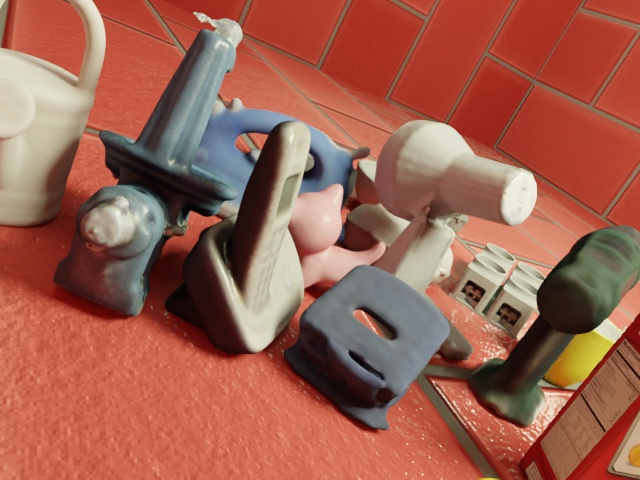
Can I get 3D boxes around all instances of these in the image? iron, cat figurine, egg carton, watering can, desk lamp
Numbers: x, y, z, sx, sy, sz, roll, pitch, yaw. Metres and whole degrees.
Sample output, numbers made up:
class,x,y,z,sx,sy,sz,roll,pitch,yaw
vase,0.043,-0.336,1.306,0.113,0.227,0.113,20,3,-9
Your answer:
class,x,y,z,sx,sy,sz,roll,pitch,yaw
iron,-0.071,-0.096,0.694,0.259,0.141,0.118,23,21,-13
cat figurine,0.005,0.002,0.591,0.128,0.117,0.067,25,21,-8
egg carton,0.106,0.007,0.775,0.150,0.069,0.107,38,22,24
watering can,-0.232,-0.113,0.454,0.101,0.194,0.172,8,28,-43
desk lamp,0.134,-0.011,0.647,0.118,0.213,0.202,11,26,-37

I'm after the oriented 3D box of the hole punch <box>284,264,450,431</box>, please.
class,x,y,z,sx,sy,sz,roll,pitch,yaw
hole punch,0.042,0.084,0.481,0.108,0.091,0.101,35,22,18

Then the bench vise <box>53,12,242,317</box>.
class,x,y,z,sx,sy,sz,roll,pitch,yaw
bench vise,-0.110,-0.060,0.446,0.122,0.219,0.207,18,22,-24

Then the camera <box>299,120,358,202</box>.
class,x,y,z,sx,sy,sz,roll,pitch,yaw
camera,-0.009,-0.109,0.861,0.137,0.101,0.143,23,21,-13

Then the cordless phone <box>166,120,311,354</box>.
class,x,y,z,sx,sy,sz,roll,pitch,yaw
cordless phone,-0.037,-0.011,0.473,0.094,0.185,0.148,30,20,5

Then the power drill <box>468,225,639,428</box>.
class,x,y,z,sx,sy,sz,roll,pitch,yaw
power drill,0.246,0.079,0.583,0.075,0.208,0.230,37,22,23

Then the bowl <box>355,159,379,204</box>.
class,x,y,z,sx,sy,sz,roll,pitch,yaw
bowl,0.122,-0.064,0.954,0.167,0.074,0.167,24,21,-10
